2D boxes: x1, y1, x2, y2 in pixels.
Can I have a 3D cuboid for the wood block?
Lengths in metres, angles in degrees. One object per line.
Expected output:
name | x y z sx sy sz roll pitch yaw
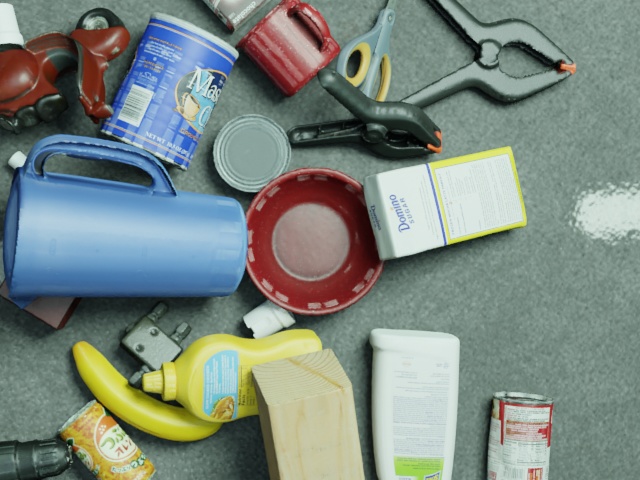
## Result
wood block | -0.007 0.232 1.126 0.090 0.091 0.206 -12 112 -10

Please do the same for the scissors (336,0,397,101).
scissors | 0.061 -0.242 1.178 0.016 0.096 0.202 10 92 39

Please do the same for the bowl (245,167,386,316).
bowl | -0.008 0.001 1.179 0.162 0.055 0.162 0 90 -4

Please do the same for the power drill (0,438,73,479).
power drill | -0.344 0.308 1.128 0.184 0.057 0.187 -8 86 -2

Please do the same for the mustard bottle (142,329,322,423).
mustard bottle | -0.095 0.149 1.153 0.191 0.058 0.096 -1 107 -15

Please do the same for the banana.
banana | -0.190 0.177 1.179 0.197 0.037 0.069 22 59 -6

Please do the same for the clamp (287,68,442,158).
clamp | 0.056 -0.133 1.162 0.171 0.120 0.039 6 62 -8

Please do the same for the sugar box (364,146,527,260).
sugar box | 0.137 -0.041 1.167 0.176 0.048 0.093 -12 90 -23

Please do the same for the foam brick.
foam brick | -0.302 0.056 1.161 0.078 0.053 0.051 32 88 -3

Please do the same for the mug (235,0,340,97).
mug | -0.026 -0.214 1.152 0.081 0.117 0.093 47 57 -8

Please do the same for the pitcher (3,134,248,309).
pitcher | -0.201 -0.010 1.105 0.242 0.149 0.145 4 66 -21

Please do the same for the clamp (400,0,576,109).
clamp | 0.180 -0.198 1.201 0.210 0.036 0.164 16 90 -4

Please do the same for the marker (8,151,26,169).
marker | -0.293 -0.051 1.179 0.121 0.020 0.020 41 87 -3

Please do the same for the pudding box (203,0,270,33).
pudding box | -0.085 -0.300 1.182 0.113 0.039 0.090 -44 93 -3

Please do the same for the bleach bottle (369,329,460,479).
bleach bottle | 0.098 0.228 1.184 0.102 0.068 0.251 4 92 -3

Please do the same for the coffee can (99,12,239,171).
coffee can | -0.162 -0.158 1.145 0.103 0.103 0.140 24 88 -4

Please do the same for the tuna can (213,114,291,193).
tuna can | -0.076 -0.095 1.186 0.086 0.034 0.086 0 90 -4

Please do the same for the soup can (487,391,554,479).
soup can | 0.223 0.225 1.188 0.068 0.068 0.102 4 90 -4
